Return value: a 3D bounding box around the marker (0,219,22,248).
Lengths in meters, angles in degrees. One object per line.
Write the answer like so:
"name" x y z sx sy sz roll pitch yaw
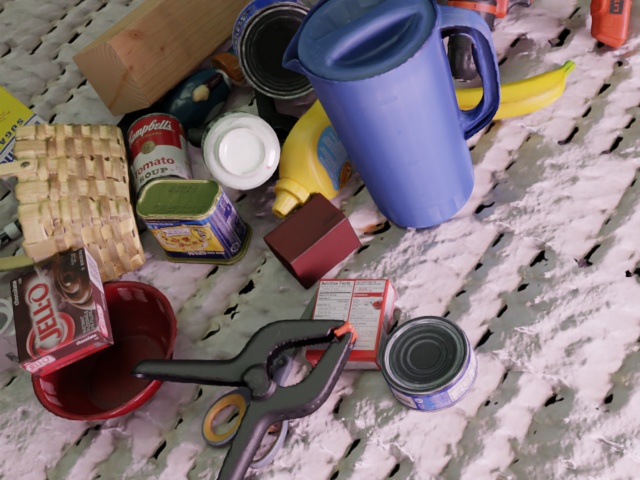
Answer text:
"marker" -0.390 0.003 1.280 0.121 0.020 0.020 -35 49 -5

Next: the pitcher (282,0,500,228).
"pitcher" 0.084 -0.123 1.024 0.145 0.242 0.149 -45 51 -14

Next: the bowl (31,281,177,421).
"bowl" -0.209 0.122 1.086 0.162 0.055 0.162 -12 51 15

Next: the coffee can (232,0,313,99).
"coffee can" -0.044 -0.217 1.182 0.103 0.103 0.140 -27 17 2

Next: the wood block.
"wood block" -0.184 -0.249 1.297 0.091 0.090 0.205 -5 35 50

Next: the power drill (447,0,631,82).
"power drill" 0.230 -0.252 1.130 0.187 0.184 0.057 7 9 0

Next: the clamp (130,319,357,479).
"clamp" -0.054 0.145 0.981 0.210 0.036 0.164 -25 69 0

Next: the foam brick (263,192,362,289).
"foam brick" -0.007 0.001 1.096 0.078 0.051 0.053 -39 50 -8

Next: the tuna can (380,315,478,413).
"tuna can" 0.099 0.112 0.976 0.086 0.033 0.086 -12 51 15

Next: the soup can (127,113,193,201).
"soup can" -0.182 -0.086 1.226 0.068 0.068 0.102 -21 52 7

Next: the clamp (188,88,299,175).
"clamp" -0.061 -0.130 1.229 0.172 0.039 0.120 28 74 33

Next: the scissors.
"scissors" -0.056 0.128 1.042 0.096 0.016 0.201 -2 54 22

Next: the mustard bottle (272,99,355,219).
"mustard bottle" 0.008 -0.100 1.137 0.058 0.096 0.191 19 64 34

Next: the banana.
"banana" 0.177 -0.152 1.148 0.198 0.037 0.069 -7 25 15

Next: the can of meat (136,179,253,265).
"can of meat" -0.136 -0.020 1.146 0.102 0.084 0.057 1 55 24

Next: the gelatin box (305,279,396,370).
"gelatin box" 0.030 0.081 1.032 0.073 0.030 0.089 -2 57 22

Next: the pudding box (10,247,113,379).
"pudding box" -0.263 0.073 1.083 0.090 0.039 0.113 -24 49 5

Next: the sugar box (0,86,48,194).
"sugar box" -0.402 -0.131 1.371 0.093 0.048 0.176 -45 49 -14

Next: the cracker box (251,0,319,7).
"cracker box" 0.015 -0.331 1.268 0.214 0.164 0.072 -24 47 4
